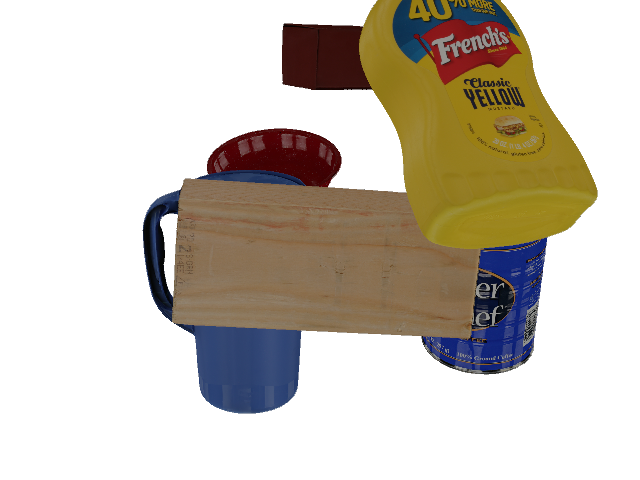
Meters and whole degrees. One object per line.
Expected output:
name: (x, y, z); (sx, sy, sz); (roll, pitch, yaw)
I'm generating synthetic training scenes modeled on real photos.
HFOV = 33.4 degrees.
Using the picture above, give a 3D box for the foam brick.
foam brick: (0.013, -0.154, 0.899); (0.078, 0.051, 0.053); (-6, 17, -34)

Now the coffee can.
coffee can: (0.143, 0.031, 0.937); (0.103, 0.140, 0.103); (0, 31, 0)

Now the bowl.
bowl: (-0.055, -0.073, 1.289); (0.162, 0.055, 0.162); (-2, 35, 1)

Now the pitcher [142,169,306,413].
pitcher: (-0.088, 0.054, 1.124); (0.149, 0.243, 0.144); (21, 30, 40)

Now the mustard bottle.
mustard bottle: (0.073, -0.090, 0.581); (0.096, 0.192, 0.058); (-6, -28, -22)

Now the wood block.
wood block: (0.001, 0.012, 0.762); (0.206, 0.090, 0.091); (3, 11, -6)
